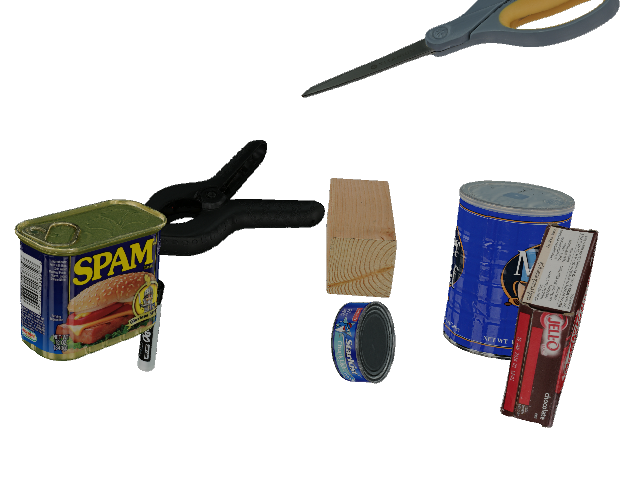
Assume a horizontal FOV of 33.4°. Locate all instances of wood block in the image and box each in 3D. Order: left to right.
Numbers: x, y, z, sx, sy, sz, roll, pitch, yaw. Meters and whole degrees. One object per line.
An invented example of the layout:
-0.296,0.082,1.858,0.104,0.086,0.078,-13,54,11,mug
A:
0.056,-0.008,1.539,0.091,0.090,0.206,4,26,-2,wood block

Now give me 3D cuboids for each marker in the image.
-0.179,0.089,1.129,0.020,0.121,0.020,8,36,-6,marker

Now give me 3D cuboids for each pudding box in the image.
0.152,0.053,0.705,0.039,0.090,0.113,13,32,14,pudding box

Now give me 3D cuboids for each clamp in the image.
-0.094,-0.036,0.952,0.171,0.039,0.120,-14,39,-17,clamp

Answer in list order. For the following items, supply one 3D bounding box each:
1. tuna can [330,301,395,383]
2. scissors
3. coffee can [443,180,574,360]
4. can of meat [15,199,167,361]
0.045,0.107,1.124,0.034,0.086,0.086,-2,-1,30,tuna can
0.086,-0.142,0.679,0.202,0.096,0.016,-8,-41,23,scissors
0.170,0.025,0.975,0.103,0.140,0.103,4,16,-1,coffee can
-0.157,0.026,0.733,0.058,0.084,0.101,23,27,35,can of meat
